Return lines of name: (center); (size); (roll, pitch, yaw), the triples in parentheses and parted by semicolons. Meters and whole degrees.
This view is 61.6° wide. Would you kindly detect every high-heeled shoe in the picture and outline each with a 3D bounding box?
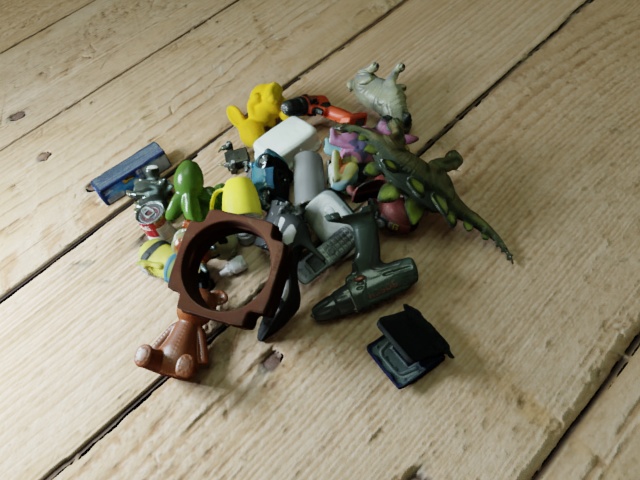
high-heeled shoe: (-0.092, 0.071, 1.082); (0.145, 0.086, 0.248); (39, 97, 23)

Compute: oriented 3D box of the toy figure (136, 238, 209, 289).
toy figure: (-0.325, 0.056, 1.196); (0.180, 0.082, 0.089); (15, 56, 25)

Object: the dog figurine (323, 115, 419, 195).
dog figurine: (0.124, -0.204, 1.284); (0.219, 0.108, 0.191); (-3, 76, -7)

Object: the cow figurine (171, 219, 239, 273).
cow figurine: (-0.245, 0.012, 1.155); (0.127, 0.195, 0.085); (29, 101, 23)

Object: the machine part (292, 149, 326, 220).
machine part: (-0.024, -0.130, 1.279); (0.079, 0.079, 0.243); (-9, 50, 5)

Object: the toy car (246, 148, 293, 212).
toy car: (-0.129, -0.129, 1.294); (0.103, 0.109, 0.161); (-16, 64, 31)

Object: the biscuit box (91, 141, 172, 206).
biscuit box: (-0.501, -0.176, 1.425); (0.203, 0.059, 0.063); (-36, 56, -17)

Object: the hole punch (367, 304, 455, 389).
hole punch: (0.161, 0.198, 0.992); (0.116, 0.092, 0.142); (-10, 41, -35)

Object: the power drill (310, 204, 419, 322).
power drill: (0.069, 0.040, 1.078); (0.232, 0.086, 0.207); (-15, 81, -1)

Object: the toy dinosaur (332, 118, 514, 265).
toy dinosaur: (0.222, -0.118, 1.143); (0.472, 0.105, 0.198); (32, 47, 4)

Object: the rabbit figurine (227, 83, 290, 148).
rabbit figurine: (-0.172, -0.329, 1.445); (0.163, 0.121, 0.173); (12, 75, 23)

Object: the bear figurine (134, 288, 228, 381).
bear figurine: (-0.262, 0.172, 1.054); (0.120, 0.132, 0.196); (15, 70, 7)

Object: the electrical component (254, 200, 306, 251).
electrical component: (-0.092, -0.027, 1.179); (0.058, 0.134, 0.115); (25, 83, -19)

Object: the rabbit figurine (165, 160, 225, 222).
rabbit figurine: (-0.301, -0.102, 1.254); (0.121, 0.170, 0.159); (7, 54, 17)

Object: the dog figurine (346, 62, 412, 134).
dog figurine: (0.152, -0.350, 1.391); (0.172, 0.121, 0.190); (-6, 58, 21)

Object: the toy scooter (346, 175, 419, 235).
toy scooter: (0.135, -0.084, 1.195); (0.135, 0.075, 0.184); (-2, 48, -19)

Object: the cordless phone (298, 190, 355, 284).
cordless phone: (-0.003, -0.004, 1.152); (0.184, 0.088, 0.146); (-38, 87, -11)

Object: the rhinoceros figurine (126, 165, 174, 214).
rhinoceros figurine: (-0.422, -0.115, 1.352); (0.112, 0.073, 0.190); (-23, 52, -4)

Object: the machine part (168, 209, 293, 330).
machine part: (-0.164, 0.056, 1.003); (0.201, 0.087, 0.201); (13, 75, 13)

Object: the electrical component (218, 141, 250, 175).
electrical component: (-0.225, -0.214, 1.405); (0.078, 0.045, 0.102); (-12, 51, 4)
